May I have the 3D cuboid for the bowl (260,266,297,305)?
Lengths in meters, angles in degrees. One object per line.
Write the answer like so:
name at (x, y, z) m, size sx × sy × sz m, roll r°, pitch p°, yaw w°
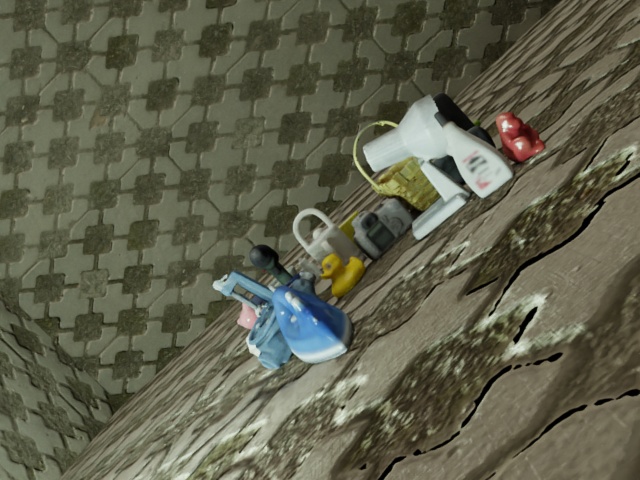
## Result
bowl at (-0.123, 0.163, 1.833) m, size 0.167 × 0.075 × 0.167 m, roll -43°, pitch 5°, yaw 6°

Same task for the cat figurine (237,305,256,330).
cat figurine at (-0.171, 0.215, 1.557) m, size 0.067 × 0.118 × 0.127 m, roll -47°, pitch 7°, yaw -32°

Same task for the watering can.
watering can at (0.011, 0.007, 1.431) m, size 0.101 × 0.194 × 0.172 m, roll -45°, pitch 6°, yaw -19°

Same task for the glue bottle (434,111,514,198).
glue bottle at (0.261, -0.160, 1.017) m, size 0.078 × 0.173 × 0.037 m, roll -40°, pitch 7°, yaw 27°

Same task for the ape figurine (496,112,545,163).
ape figurine at (0.351, -0.190, 1.025) m, size 0.078 × 0.092 × 0.076 m, roll -46°, pitch 7°, yaw -29°

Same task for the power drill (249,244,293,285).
power drill at (-0.114, 0.092, 1.605) m, size 0.075 × 0.208 × 0.229 m, roll -43°, pitch 6°, yaw -1°

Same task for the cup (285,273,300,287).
cup at (-0.052, 0.146, 1.343) m, size 0.091 × 0.095 × 0.118 m, roll -37°, pitch 8°, yaw 47°

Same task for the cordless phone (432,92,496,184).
cordless phone at (0.282, -0.220, 1.262) m, size 0.147 × 0.185 × 0.094 m, roll -41°, pitch 6°, yaw 18°

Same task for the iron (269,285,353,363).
iron at (-0.029, 0.133, 1.030) m, size 0.119 × 0.141 × 0.258 m, roll -44°, pitch 6°, yaw -12°

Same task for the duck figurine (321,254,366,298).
duck figurine at (0.045, 0.068, 1.290) m, size 0.105 × 0.086 × 0.077 m, roll -46°, pitch 6°, yaw -28°

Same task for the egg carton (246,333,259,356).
egg carton at (-0.117, 0.219, 1.383) m, size 0.107 × 0.069 × 0.150 m, roll -42°, pitch 6°, yaw 13°

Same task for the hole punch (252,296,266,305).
hole punch at (-0.167, 0.209, 1.714) m, size 0.108 × 0.091 × 0.101 m, roll -42°, pitch 6°, yaw 16°

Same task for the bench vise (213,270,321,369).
bench vise at (-0.106, 0.130, 1.198) m, size 0.121 × 0.220 × 0.208 m, roll -37°, pitch 8°, yaw 45°

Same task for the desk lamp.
desk lamp at (0.202, -0.147, 1.134) m, size 0.203 × 0.213 × 0.118 m, roll -42°, pitch 6°, yaw 15°

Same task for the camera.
camera at (0.130, -0.031, 1.360) m, size 0.143 × 0.101 × 0.136 m, roll -44°, pitch 6°, yaw -12°
